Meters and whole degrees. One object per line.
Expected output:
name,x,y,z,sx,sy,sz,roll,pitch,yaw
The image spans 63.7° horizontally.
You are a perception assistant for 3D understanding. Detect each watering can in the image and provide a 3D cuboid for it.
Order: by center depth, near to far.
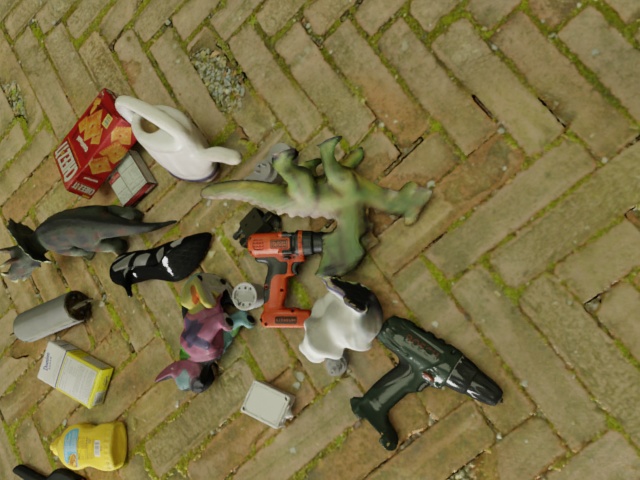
watering can,-0.269,-0.186,1.047,0.350,0.105,0.221,29,-12,21

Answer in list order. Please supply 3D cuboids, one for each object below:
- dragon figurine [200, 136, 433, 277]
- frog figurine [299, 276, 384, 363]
dragon figurine,0.003,-0.048,0.955,0.410,0.244,0.121,-18,-9,2
frog figurine,0.038,0.157,0.930,0.139,0.157,0.123,31,23,29
